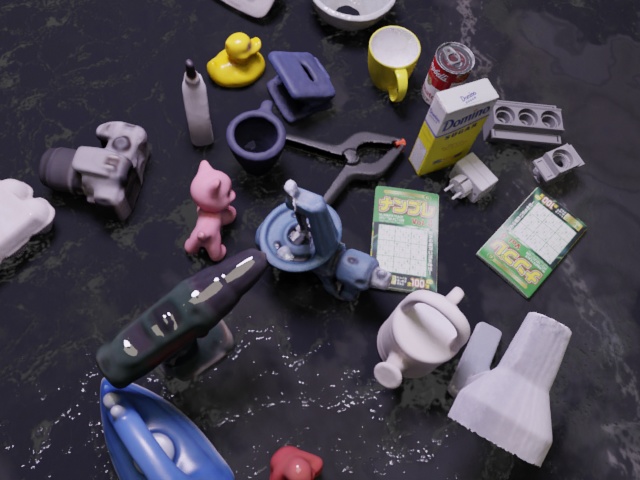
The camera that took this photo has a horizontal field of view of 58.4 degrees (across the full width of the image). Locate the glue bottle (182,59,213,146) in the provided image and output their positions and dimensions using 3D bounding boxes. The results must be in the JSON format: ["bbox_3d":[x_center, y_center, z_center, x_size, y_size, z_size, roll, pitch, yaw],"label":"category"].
[{"bbox_3d":[-0.195,-0.223,0.896,0.037,0.173,0.078,-9,68,-9],"label":"glue bottle"}]

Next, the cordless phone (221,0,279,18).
[{"bbox_3d":[-0.133,-0.502,1.014,0.147,0.185,0.094,29,67,6],"label":"cordless phone"}]

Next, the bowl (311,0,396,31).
[{"bbox_3d":[0.055,-0.451,1.074,0.167,0.075,0.167,2,67,-5],"label":"bowl"}]

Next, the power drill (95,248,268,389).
[{"bbox_3d":[-0.166,0.111,0.739,0.230,0.208,0.075,-35,74,-18],"label":"power drill"}]

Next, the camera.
[{"bbox_3d":[-0.346,-0.118,0.874,0.137,0.101,0.143,11,66,-1],"label":"camera"}]

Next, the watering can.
[{"bbox_3d":[0.141,0.128,0.773,0.101,0.194,0.173,21,67,3],"label":"watering can"}]

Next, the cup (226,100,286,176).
[{"bbox_3d":[-0.099,-0.157,0.921,0.091,0.095,0.118,13,66,0],"label":"cup"}]

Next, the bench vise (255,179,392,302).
[{"bbox_3d":[0.010,-0.008,0.802,0.207,0.220,0.121,11,66,-1],"label":"bench vise"}]

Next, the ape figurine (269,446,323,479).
[{"bbox_3d":[-0.031,0.301,0.737,0.078,0.092,0.076,-19,70,-13],"label":"ape figurine"}]

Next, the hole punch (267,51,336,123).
[{"bbox_3d":[-0.032,-0.275,0.981,0.101,0.091,0.108,-25,72,-16],"label":"hole punch"}]

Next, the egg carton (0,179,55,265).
[{"bbox_3d":[-0.471,-0.018,0.835,0.107,0.069,0.150,38,68,10],"label":"egg carton"}]

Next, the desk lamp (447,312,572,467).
[{"bbox_3d":[0.242,0.187,0.749,0.118,0.213,0.203,28,67,6],"label":"desk lamp"}]

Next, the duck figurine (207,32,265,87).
[{"bbox_3d":[-0.145,-0.318,0.989,0.105,0.086,0.077,-21,71,-14],"label":"duck figurine"}]

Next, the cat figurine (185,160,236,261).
[{"bbox_3d":[-0.164,-0.048,0.856,0.067,0.118,0.128,10,66,-2],"label":"cat figurine"}]

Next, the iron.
[{"bbox_3d":[-0.209,0.260,0.707,0.119,0.141,0.258,-39,76,-19],"label":"iron"}]
